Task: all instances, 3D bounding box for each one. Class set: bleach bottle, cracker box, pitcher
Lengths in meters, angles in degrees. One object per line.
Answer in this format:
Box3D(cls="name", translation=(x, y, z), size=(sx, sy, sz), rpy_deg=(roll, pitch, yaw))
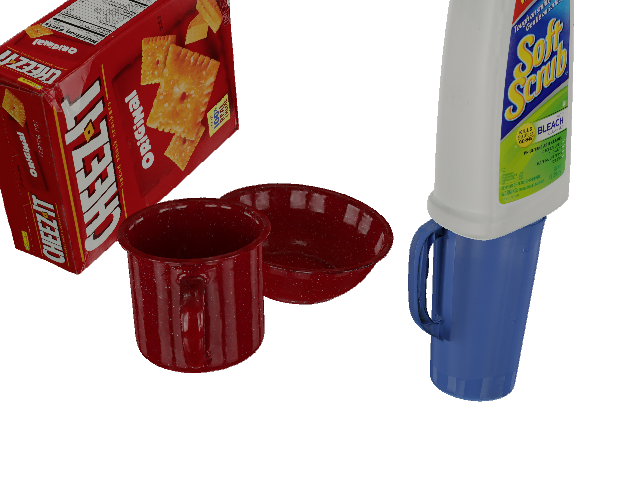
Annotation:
Box3D(cls="bleach bottle", translation=(0.118, -0.132, 0.690), size=(0.102, 0.251, 0.068), rpy_deg=(-23, 34, -30))
Box3D(cls="cracker box", translation=(-0.147, -0.103, 0.801), size=(0.072, 0.164, 0.213), rpy_deg=(21, 46, 22))
Box3D(cls="pitcher", translation=(0.188, 0.071, 1.309), size=(0.149, 0.243, 0.144), rpy_deg=(8, 20, 13))

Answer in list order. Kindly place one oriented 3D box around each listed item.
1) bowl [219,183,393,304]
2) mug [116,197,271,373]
Box3D(cls="bowl", translation=(-0.020, 0.009, 0.927), size=(0.162, 0.055, 0.162), rpy_deg=(6, 28, -3))
Box3D(cls="mug", translation=(-0.075, 0.034, 0.651), size=(0.093, 0.081, 0.117), rpy_deg=(-3, 26, -6))
